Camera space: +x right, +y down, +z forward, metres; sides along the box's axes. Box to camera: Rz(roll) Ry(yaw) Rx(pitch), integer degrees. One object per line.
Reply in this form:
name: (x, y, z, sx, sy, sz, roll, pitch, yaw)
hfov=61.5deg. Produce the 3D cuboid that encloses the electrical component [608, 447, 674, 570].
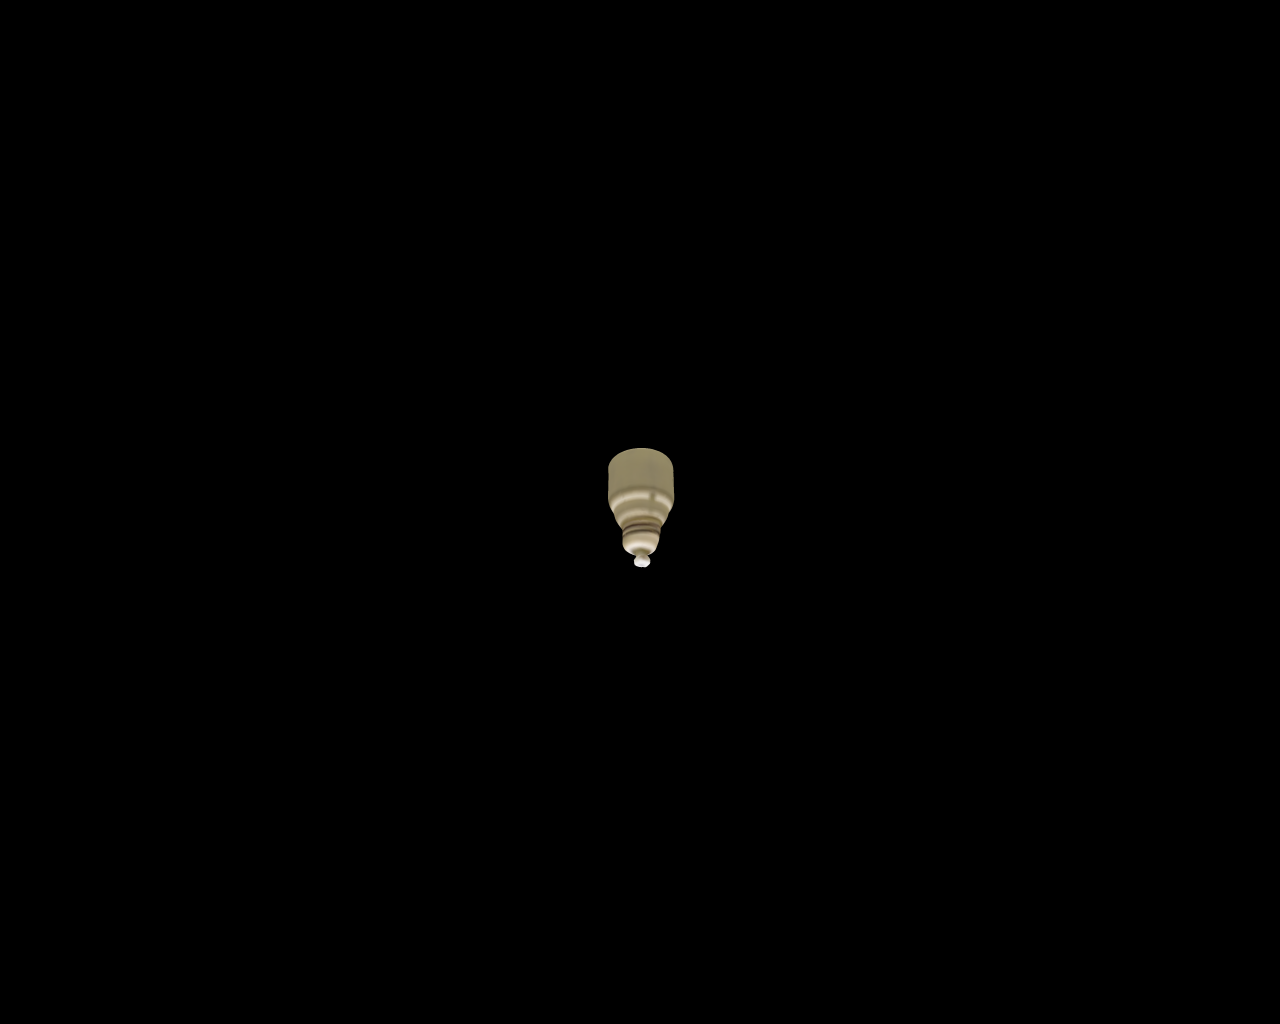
electrical component: (0.001, -0.003, 0.650, 0.040, 0.078, 0.040, 0, -30, 0)
